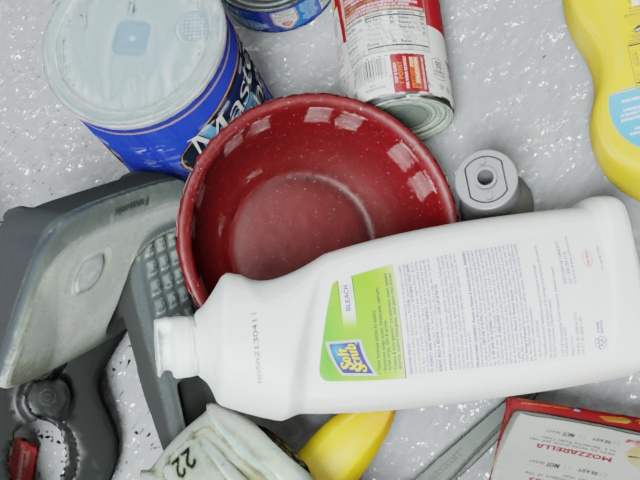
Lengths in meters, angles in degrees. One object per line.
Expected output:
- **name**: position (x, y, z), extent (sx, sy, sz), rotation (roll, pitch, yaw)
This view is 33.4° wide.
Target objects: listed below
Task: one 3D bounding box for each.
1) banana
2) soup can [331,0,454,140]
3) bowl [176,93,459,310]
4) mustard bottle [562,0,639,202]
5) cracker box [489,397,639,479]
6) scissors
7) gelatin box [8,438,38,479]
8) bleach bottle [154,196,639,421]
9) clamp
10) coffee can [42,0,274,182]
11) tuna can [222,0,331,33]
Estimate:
- **banana**: position (-0.010, 0.174, 0.563), extent (0.070, 0.037, 0.197), rotation (7, 71, 19)
- **soup can**: position (0.043, -0.117, 0.650), extent (0.068, 0.068, 0.102), rotation (-9, 71, 9)
- **bowl**: position (-0.004, 0.001, 0.610), extent (0.162, 0.055, 0.162), rotation (2, 83, -13)
- **mustard bottle**: position (0.201, -0.078, 0.608), extent (0.096, 0.058, 0.191), rotation (-7, 70, 4)
- **cracker box**: position (0.148, 0.154, 0.466), extent (0.164, 0.213, 0.072), rotation (8, 110, 13)
- **scissors**: position (0.029, 0.143, 0.596), extent (0.096, 0.016, 0.201), rotation (31, 81, 19)
- **gelatin box**: position (-0.218, 0.153, 0.637), extent (0.089, 0.030, 0.073), rotation (3, 73, 13)
- **bleach bottle**: position (0.040, 0.036, 0.555), extent (0.250, 0.068, 0.102), rotation (-4, 77, -12)
- **clamp**: position (-0.171, 0.085, 0.612), extent (0.164, 0.036, 0.210), rotation (10, 77, -28)
- **coffee can**: position (-0.086, -0.086, 0.628), extent (0.103, 0.140, 0.103), rotation (-4, 71, 11)
- **tuna can**: position (-0.030, -0.181, 0.705), extent (0.086, 0.033, 0.086), rotation (-4, 72, 11)
